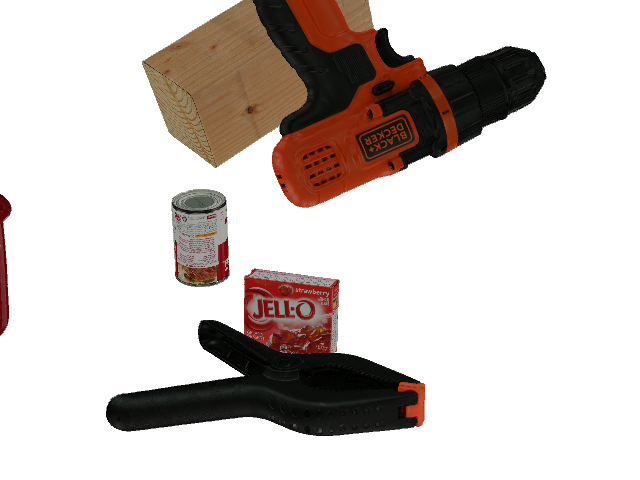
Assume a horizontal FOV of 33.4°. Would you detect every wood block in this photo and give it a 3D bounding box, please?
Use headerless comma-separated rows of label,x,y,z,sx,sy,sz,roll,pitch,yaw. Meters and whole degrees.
wood block,-0.053,-0.174,1.031,0.205,0.091,0.090,-36,47,-19

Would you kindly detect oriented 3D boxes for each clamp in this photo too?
clamp,-0.028,0.100,0.769,0.210,0.036,0.164,3,19,11

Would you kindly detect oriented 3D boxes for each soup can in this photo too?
soup can,-0.147,-0.004,1.303,0.068,0.102,0.068,0,26,0

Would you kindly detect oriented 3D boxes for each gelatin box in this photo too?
gelatin box,-0.028,0.070,1.006,0.089,0.073,0.030,7,17,16

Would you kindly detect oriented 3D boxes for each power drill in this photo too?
power drill,0.031,-0.134,0.654,0.184,0.187,0.057,-25,8,-11

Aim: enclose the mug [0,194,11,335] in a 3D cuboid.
mug,-0.239,0.023,0.636,0.093,0.081,0.117,17,27,28
